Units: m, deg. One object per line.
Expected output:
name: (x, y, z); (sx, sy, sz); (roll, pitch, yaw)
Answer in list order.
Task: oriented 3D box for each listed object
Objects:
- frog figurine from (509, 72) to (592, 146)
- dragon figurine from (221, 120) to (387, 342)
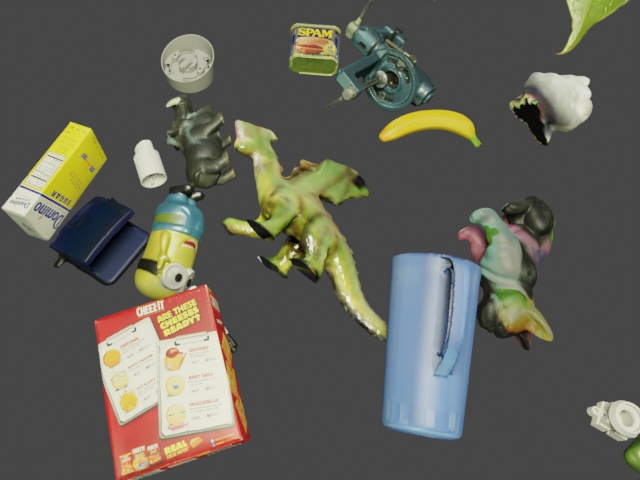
frog figurine: (0.465, -0.277, 0.988); (0.160, 0.120, 0.140); (-32, 51, -7)
dragon figurine: (0.003, -0.042, 0.843); (0.410, 0.120, 0.247); (39, 59, -1)
